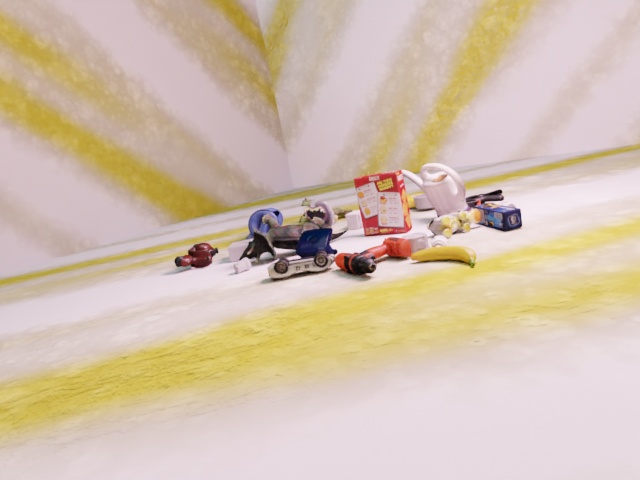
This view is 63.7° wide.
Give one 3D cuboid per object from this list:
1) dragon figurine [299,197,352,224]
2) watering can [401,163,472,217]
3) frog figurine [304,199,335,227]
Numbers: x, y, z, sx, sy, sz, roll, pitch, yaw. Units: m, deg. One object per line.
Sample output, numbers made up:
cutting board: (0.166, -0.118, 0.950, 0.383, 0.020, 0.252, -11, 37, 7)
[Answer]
dragon figurine: (0.035, -0.130, 2.411, 0.243, 0.121, 0.415, 8, 16, 8)
watering can: (0.423, -0.179, 1.876, 0.105, 0.222, 0.348, -33, 16, -15)
frog figurine: (0.007, -0.109, 2.164, 0.121, 0.138, 0.161, -47, -3, 18)
